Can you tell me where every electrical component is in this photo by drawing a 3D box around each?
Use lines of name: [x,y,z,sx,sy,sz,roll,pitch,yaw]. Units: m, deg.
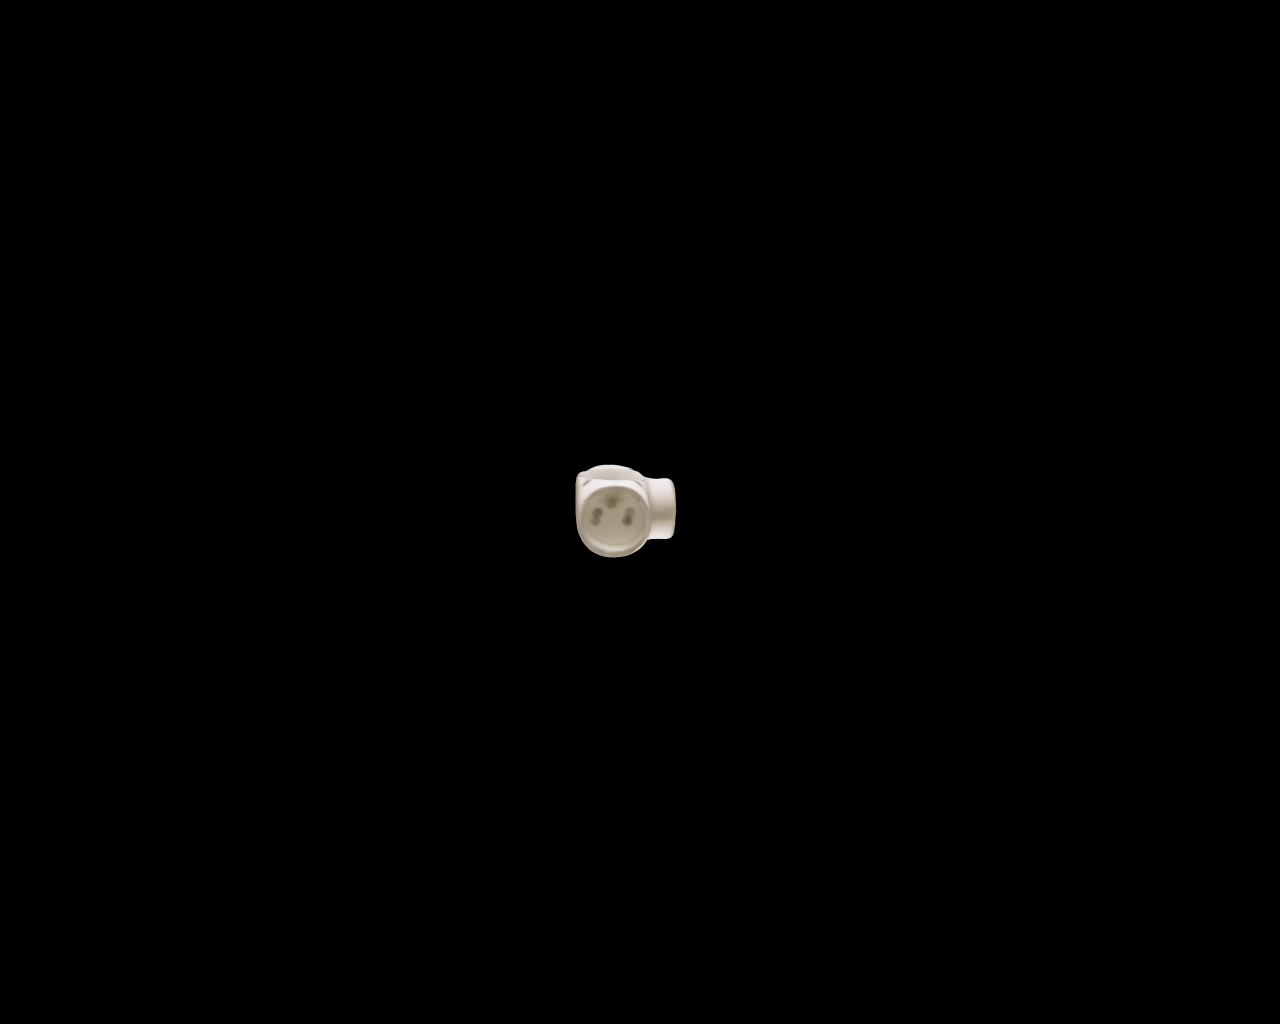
electrical component: [0.001,-0.003,0.650,0.079,0.044,0.077,-1,11,-4]
